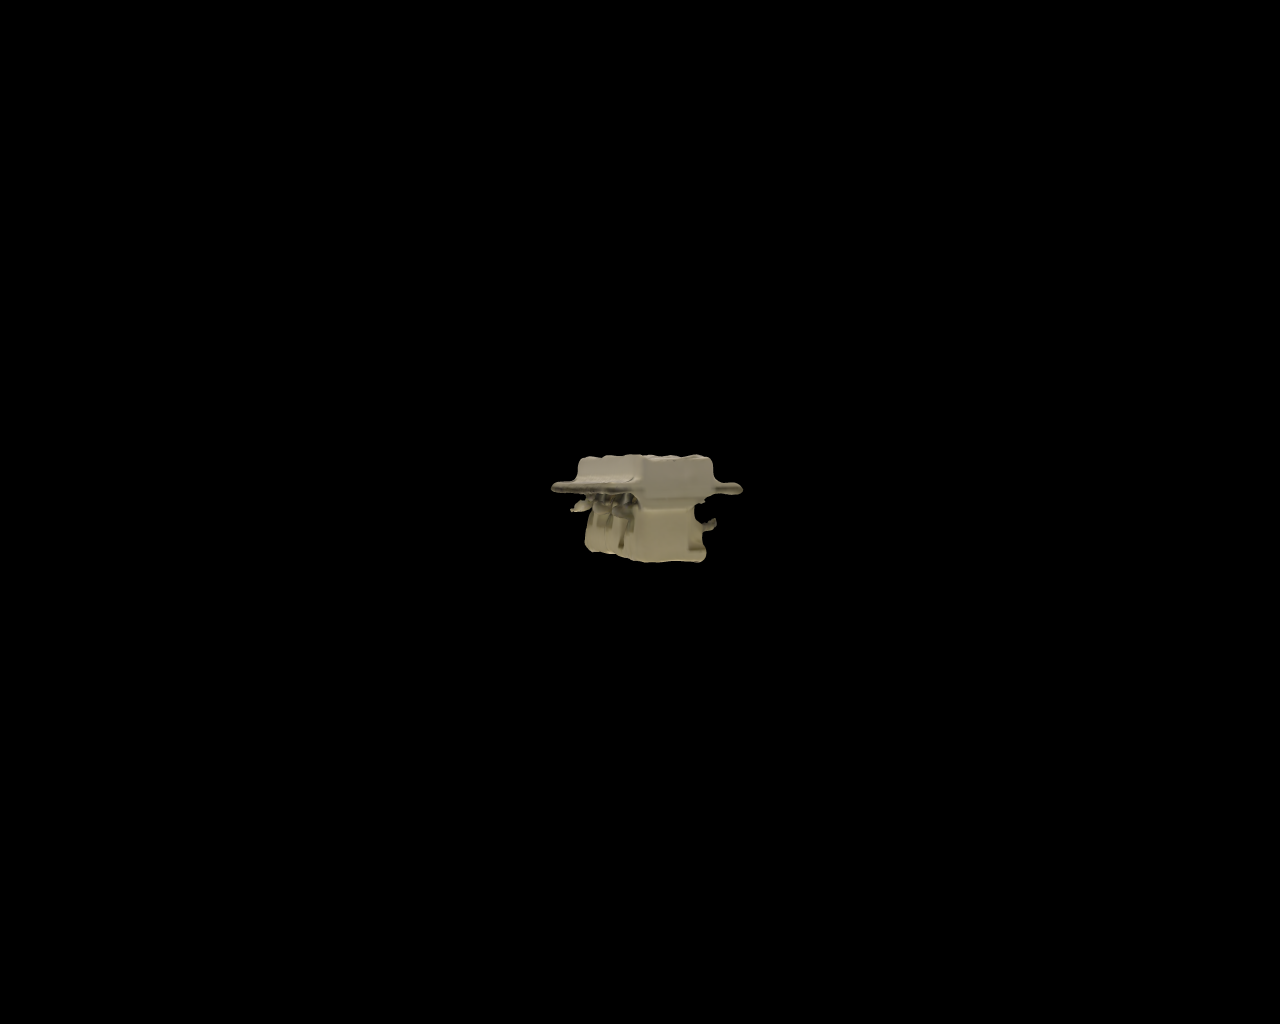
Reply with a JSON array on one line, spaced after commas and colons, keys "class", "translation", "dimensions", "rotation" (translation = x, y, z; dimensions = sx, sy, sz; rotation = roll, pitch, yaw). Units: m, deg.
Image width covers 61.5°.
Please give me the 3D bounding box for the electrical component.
[{"class": "electrical component", "translation": [0.001, -0.003, 0.650], "dimensions": [0.079, 0.063, 0.121], "rotation": [-1, 3, -19]}]
